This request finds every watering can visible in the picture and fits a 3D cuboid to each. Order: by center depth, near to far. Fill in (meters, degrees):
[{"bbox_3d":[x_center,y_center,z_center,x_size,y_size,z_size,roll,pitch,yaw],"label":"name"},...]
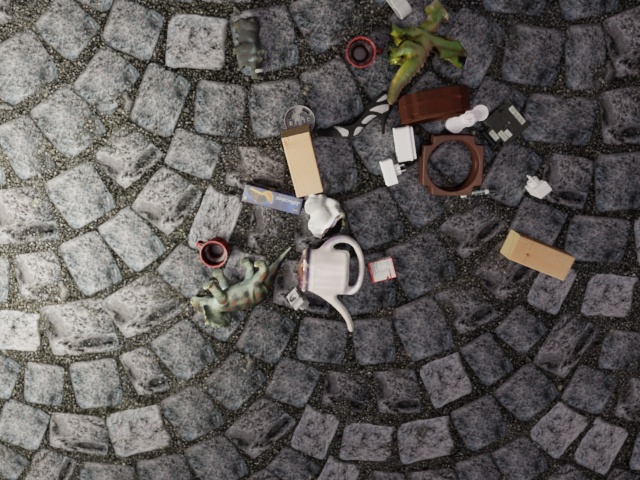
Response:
[{"bbox_3d":[0.036,0.149,1.765,0.224,0.344,0.105,4,12,0],"label":"watering can"}]

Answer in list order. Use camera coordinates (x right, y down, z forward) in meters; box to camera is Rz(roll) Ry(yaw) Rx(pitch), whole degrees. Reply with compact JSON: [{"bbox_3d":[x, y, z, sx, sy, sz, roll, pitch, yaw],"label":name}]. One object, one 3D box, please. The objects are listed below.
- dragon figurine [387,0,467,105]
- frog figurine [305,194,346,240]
[{"bbox_3d":[0.324,-0.566,1.556,0.243,0.418,0.120,3,-23,4],"label":"dragon figurine"},{"bbox_3d":[0.005,-0.087,1.735,0.162,0.135,0.122,46,22,27],"label":"frog figurine"}]
